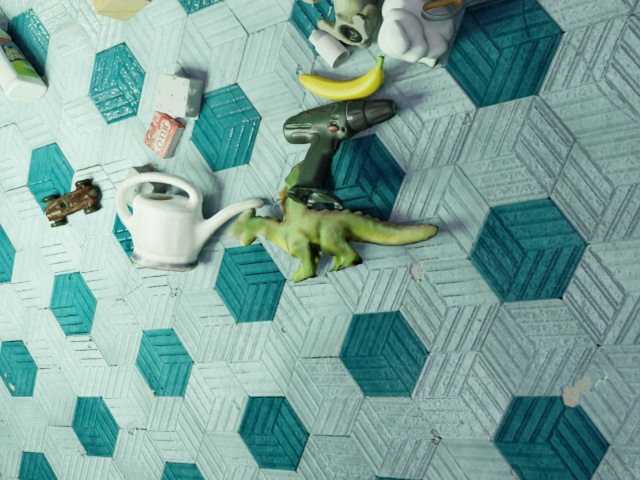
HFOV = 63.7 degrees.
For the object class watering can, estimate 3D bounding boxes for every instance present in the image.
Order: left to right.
[{"bbox_3d":[-0.301,-0.030,1.148,0.348,0.105,0.221,11,108,9],"label":"watering can"}]

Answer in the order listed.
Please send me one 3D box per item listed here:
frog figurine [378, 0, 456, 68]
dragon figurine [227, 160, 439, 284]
[{"bbox_3d":[0.154,-0.358,0.857,0.121,0.160,0.138,-32,83,23],"label":"frog figurine"},{"bbox_3d":[0.003,-0.051,1.012,0.408,0.122,0.245,-20,80,17],"label":"dragon figurine"}]
